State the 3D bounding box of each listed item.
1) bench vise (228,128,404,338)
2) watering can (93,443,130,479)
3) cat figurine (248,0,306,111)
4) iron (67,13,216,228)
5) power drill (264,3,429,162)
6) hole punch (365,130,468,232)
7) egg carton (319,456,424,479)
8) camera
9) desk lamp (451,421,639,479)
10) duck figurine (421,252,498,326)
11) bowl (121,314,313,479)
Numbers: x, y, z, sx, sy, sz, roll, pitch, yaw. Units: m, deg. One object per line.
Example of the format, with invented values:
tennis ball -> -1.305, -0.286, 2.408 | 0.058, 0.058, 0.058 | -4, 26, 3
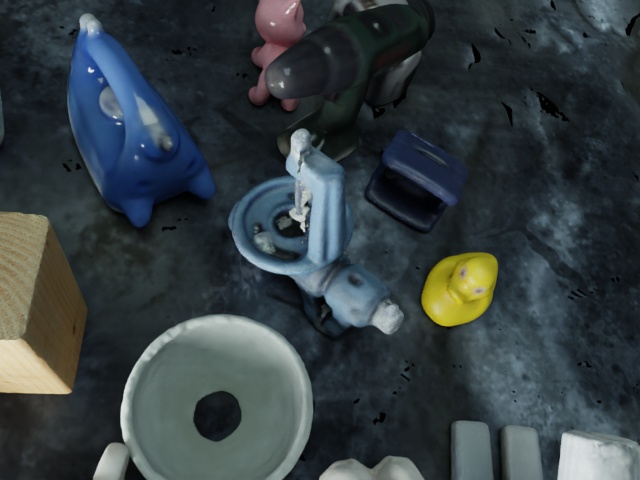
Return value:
bench vise -> 0.010, -0.007, 0.552 | 0.207, 0.219, 0.121 | 28, 62, -1
watering can -> -0.171, 0.238, 0.407 | 0.101, 0.194, 0.173 | -5, 67, -17
cat figurine -> -0.049, -0.244, 0.703 | 0.067, 0.117, 0.128 | 2, 65, -13
iron -> -0.210, -0.150, 0.604 | 0.119, 0.141, 0.258 | -27, 75, -24
power drill -> 0.017, -0.162, 0.632 | 0.230, 0.208, 0.075 | -40, 80, -26
hole punch -> 0.120, -0.083, 0.689 | 0.108, 0.091, 0.101 | 30, 62, 0
egg carton -> 0.053, 0.277, 0.519 | 0.107, 0.069, 0.150 | 1, 66, -14
camera -> 0.097, -0.276, 0.766 | 0.137, 0.100, 0.143 | -24, 74, -23
desk lamp -> 0.197, 0.249, 0.488 | 0.118, 0.213, 0.203 | 8, 64, -11
duck figurine -> 0.171, 0.045, 0.647 | 0.105, 0.086, 0.077 | -36, 79, -26
bowl -> -0.094, 0.158, 0.531 | 0.168, 0.074, 0.167 | 6, 65, -12
